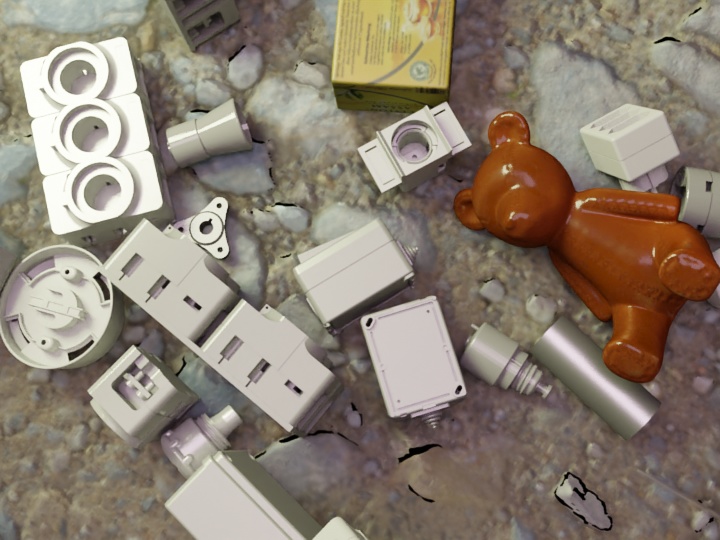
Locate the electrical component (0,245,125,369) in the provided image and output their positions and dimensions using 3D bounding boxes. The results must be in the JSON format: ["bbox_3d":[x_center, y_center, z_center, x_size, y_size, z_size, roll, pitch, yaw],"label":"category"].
[{"bbox_3d":[-0.237,0.032,0.855,0.099,0.064,0.099,-1,79,3],"label":"electrical component"}]

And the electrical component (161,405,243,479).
[{"bbox_3d":[-0.121,0.132,0.840,0.062,0.048,0.048,-40,79,-12],"label":"electrical component"}]

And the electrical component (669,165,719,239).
[{"bbox_3d":[0.274,-0.052,0.850,0.047,0.055,0.055,9,79,1],"label":"electrical component"}]

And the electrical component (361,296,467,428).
[{"bbox_3d":[0.044,0.076,0.833,0.062,0.061,0.096,-17,78,0],"label":"electrical component"}]

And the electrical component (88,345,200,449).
[{"bbox_3d":[-0.167,0.099,0.825,0.050,0.089,0.055,43,84,10],"label":"electrical component"}]

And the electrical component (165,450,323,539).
[{"bbox_3d":[-0.078,0.189,0.793,0.109,0.108,0.056,43,87,10],"label":"electrical component"}]

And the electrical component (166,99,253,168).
[{"bbox_3d":[-0.127,-0.110,0.890,0.065,0.044,0.044,-19,78,4],"label":"electrical component"}]

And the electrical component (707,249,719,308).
[{"bbox_3d":[0.299,-0.003,0.845,0.078,0.040,0.040,-30,79,-3],"label":"electrical component"}]

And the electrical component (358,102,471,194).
[{"bbox_3d":[0.044,-0.095,0.866,0.081,0.064,0.042,-28,80,-2],"label":"electrical component"}]

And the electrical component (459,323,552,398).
[{"bbox_3d":[0.114,0.074,0.840,0.078,0.040,0.040,33,82,9],"label":"electrical component"}]

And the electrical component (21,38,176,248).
[{"bbox_3d":[-0.215,-0.104,0.883,0.089,0.061,0.150,-14,78,0],"label":"electrical component"}]

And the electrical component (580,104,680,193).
[{"bbox_3d":[0.221,-0.086,0.858,0.047,0.065,0.076,-29,108,-3],"label":"electrical component"}]

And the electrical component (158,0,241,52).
[{"bbox_3d":[-0.173,-0.290,0.895,0.060,0.105,0.186,-33,79,-4],"label":"electrical component"}]

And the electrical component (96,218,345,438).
[{"bbox_3d":[-0.099,0.044,0.825,0.186,0.105,0.060,39,83,9],"label":"electrical component"}]

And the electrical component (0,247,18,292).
[{"bbox_3d":[-0.339,-0.009,0.845,0.113,0.078,0.057,15,76,32],"label":"electrical component"}]

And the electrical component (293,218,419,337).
[{"bbox_3d":[0.000,0.000,0.850,0.096,0.061,0.061,-31,79,-3],"label":"electrical component"}]

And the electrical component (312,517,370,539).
[{"bbox_3d":[0.008,0.262,0.745,0.105,0.186,0.060,-45,37,-6],"label":"electrical component"}]
